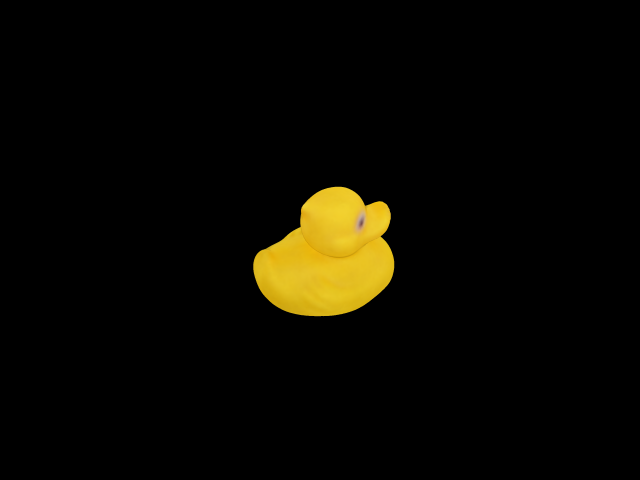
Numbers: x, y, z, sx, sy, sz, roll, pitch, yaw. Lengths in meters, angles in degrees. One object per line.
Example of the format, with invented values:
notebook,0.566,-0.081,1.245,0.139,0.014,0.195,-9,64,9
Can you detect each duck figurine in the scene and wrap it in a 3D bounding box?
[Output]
duck figurine,0.004,0.001,0.400,0.104,0.086,0.077,-12,50,-10
